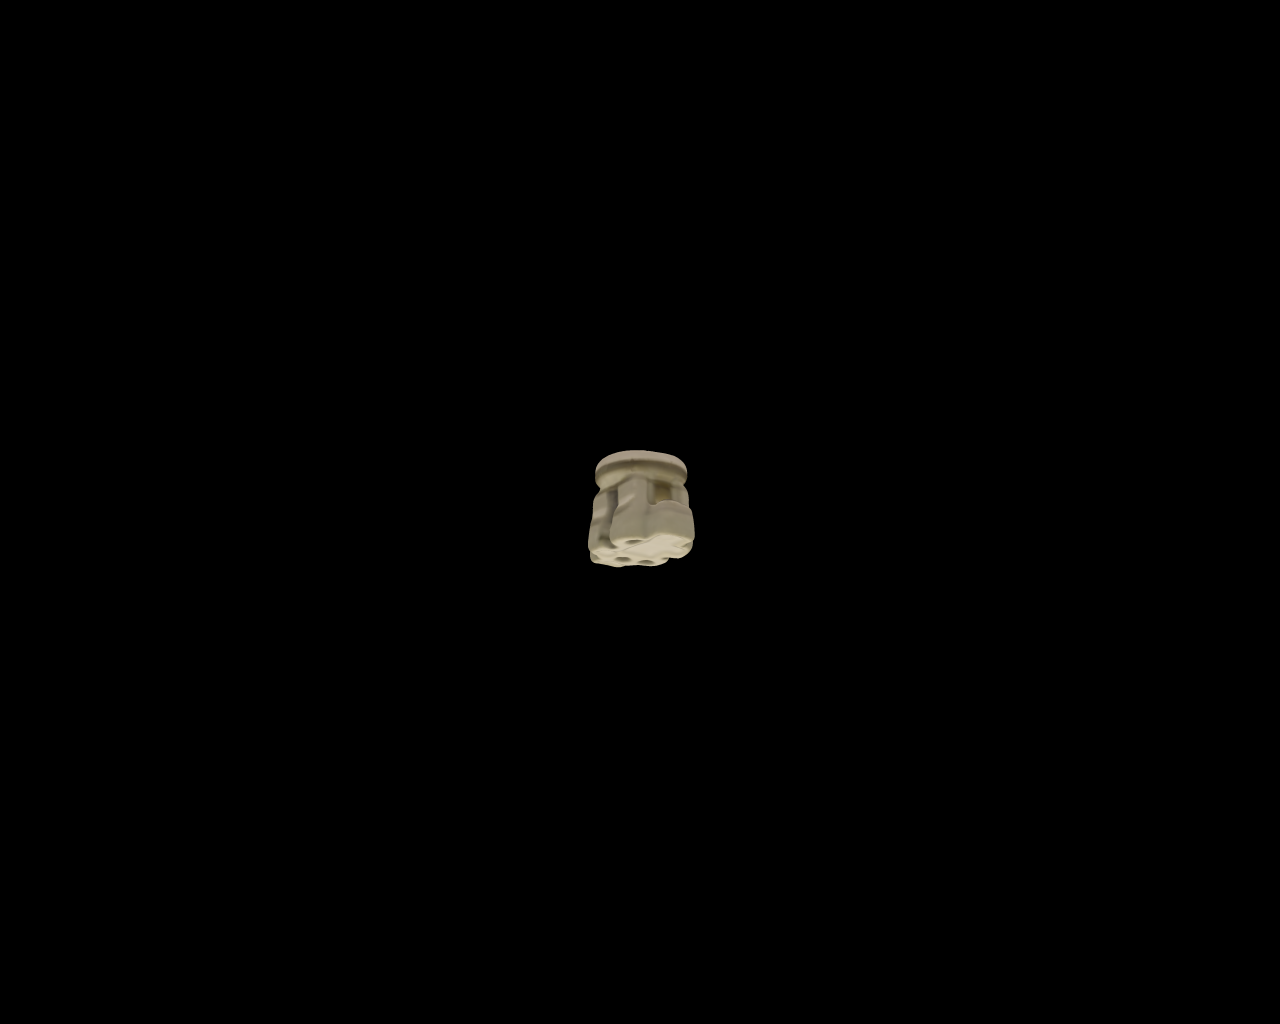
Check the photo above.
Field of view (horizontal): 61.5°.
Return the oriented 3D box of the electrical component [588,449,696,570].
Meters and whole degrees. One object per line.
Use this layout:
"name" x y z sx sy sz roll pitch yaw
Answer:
"electrical component" 0.001 -0.003 0.650 0.058 0.057 0.078 14 -24 -33
